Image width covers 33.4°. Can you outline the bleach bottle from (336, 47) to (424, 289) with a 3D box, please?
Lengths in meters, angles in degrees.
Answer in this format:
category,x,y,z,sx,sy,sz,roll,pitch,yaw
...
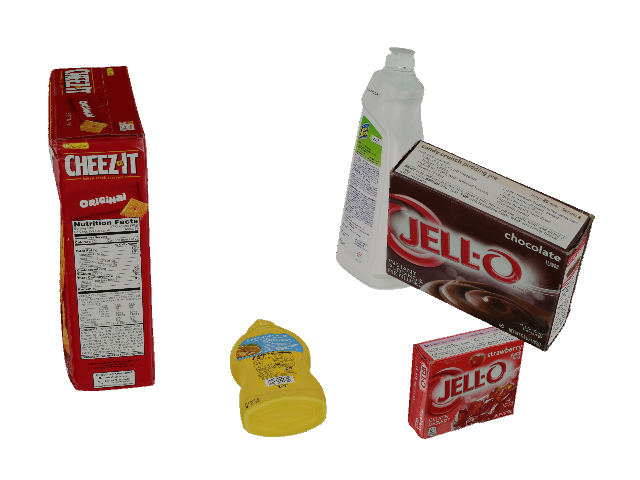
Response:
category,x,y,z,sx,sy,sz,roll,pitch,yaw
bleach bottle,0.075,-0.080,1.157,0.067,0.251,0.103,-5,24,-30

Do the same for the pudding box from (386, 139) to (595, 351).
category,x,y,z,sx,sy,sz,roll,pitch,yaw
pudding box,0.093,0.003,0.612,0.114,0.039,0.090,24,-35,21

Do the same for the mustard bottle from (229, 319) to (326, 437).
category,x,y,z,sx,sy,sz,roll,pitch,yaw
mustard bottle,-0.057,0.151,1.261,0.096,0.058,0.192,-8,30,-9

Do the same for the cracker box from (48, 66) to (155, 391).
category,x,y,z,sx,sy,sz,roll,pitch,yaw
cracker box,-0.177,-0.012,0.852,0.072,0.214,0.164,-5,27,-13

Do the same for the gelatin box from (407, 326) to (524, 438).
category,x,y,z,sx,sy,sz,roll,pitch,yaw
gelatin box,0.114,0.111,0.842,0.089,0.073,0.030,-10,30,-24
